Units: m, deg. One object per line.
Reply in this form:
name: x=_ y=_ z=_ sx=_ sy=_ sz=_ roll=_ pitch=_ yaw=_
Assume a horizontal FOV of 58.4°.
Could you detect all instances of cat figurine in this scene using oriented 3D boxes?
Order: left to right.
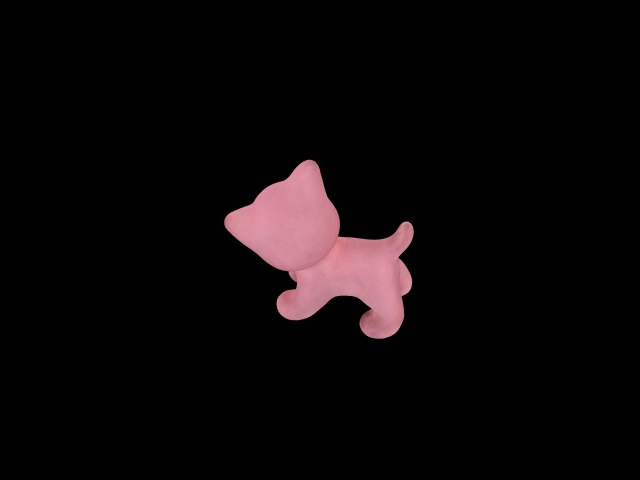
cat figurine: x=0.004 y=0.001 z=0.400 sx=0.127 sy=0.118 sz=0.067 roll=8 pitch=44 yaw=9
